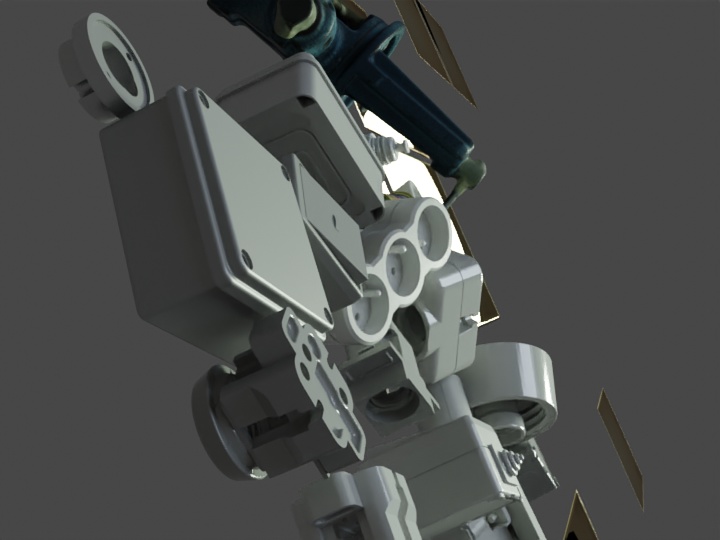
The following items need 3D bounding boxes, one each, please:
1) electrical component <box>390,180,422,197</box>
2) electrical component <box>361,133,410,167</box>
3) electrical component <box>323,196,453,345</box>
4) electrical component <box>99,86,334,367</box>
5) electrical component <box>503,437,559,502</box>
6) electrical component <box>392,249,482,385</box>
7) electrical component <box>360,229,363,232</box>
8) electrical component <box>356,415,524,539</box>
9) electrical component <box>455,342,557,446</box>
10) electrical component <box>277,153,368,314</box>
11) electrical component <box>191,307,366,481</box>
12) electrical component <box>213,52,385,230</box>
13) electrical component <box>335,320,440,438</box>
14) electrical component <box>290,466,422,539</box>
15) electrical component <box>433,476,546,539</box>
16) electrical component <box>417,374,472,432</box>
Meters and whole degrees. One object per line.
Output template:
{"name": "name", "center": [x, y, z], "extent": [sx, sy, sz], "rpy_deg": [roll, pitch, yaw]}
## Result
{"name": "electrical component", "center": [0.030, -0.050, 0.971], "extent": [0.045, 0.055, 0.045], "rpy_deg": [58, 15, -27]}
{"name": "electrical component", "center": [0.003, -0.098, 0.918], "extent": [0.040, 0.078, 0.040], "rpy_deg": [-10, 90, -73]}
{"name": "electrical component", "center": [0.000, 0.000, 0.731], "extent": [0.138, 0.074, 0.052], "rpy_deg": [-47, 123, -42]}
{"name": "electrical component", "center": [-0.070, -0.017, 0.534], "extent": [0.109, 0.056, 0.108], "rpy_deg": [40, 28, -61]}
{"name": "electrical component", "center": [0.130, 0.163, 0.983], "extent": [0.061, 0.061, 0.096], "rpy_deg": [56, 9, -33]}
{"name": "electrical component", "center": [0.052, 0.036, 0.825], "extent": [0.059, 0.054, 0.095], "rpy_deg": [-19, 121, -42]}
{"name": "electrical component", "center": [0.002, 0.004, 0.793], "extent": [0.045, 0.045, 0.055], "rpy_deg": [50, 21, -48]}
{"name": "electrical component", "center": [0.054, 0.127, 0.670], "extent": [0.062, 0.096, 0.061], "rpy_deg": [35, 30, -64]}
{"name": "electrical component", "center": [0.114, 0.114, 0.905], "extent": [0.108, 0.108, 0.060], "rpy_deg": [48, 28, -51]}
{"name": "electrical component", "center": [-0.041, -0.021, 0.638], "extent": [0.096, 0.061, 0.061], "rpy_deg": [54, 18, -40]}
{"name": "electrical component", "center": [-0.041, 0.064, 0.501], "extent": [0.078, 0.057, 0.058], "rpy_deg": [61, 14, -18]}
{"name": "electrical component", "center": [-0.039, -0.076, 0.707], "extent": [0.113, 0.078, 0.057], "rpy_deg": [56, 20, -36]}
{"name": "electrical component", "center": [0.017, 0.072, 0.742], "extent": [0.081, 0.042, 0.063], "rpy_deg": [54, 14, -41]}
{"name": "electrical component", "center": [0.003, 0.138, 0.541], "extent": [0.078, 0.058, 0.057], "rpy_deg": [41, 25, -61]}
{"name": "electrical component", "center": [0.092, 0.204, 0.733], "extent": [0.063, 0.079, 0.121], "rpy_deg": [-32, 99, -47]}
{"name": "electrical component", "center": [0.069, 0.126, 0.837], "extent": [0.043, 0.043, 0.081], "rpy_deg": [46, 24, -54]}
